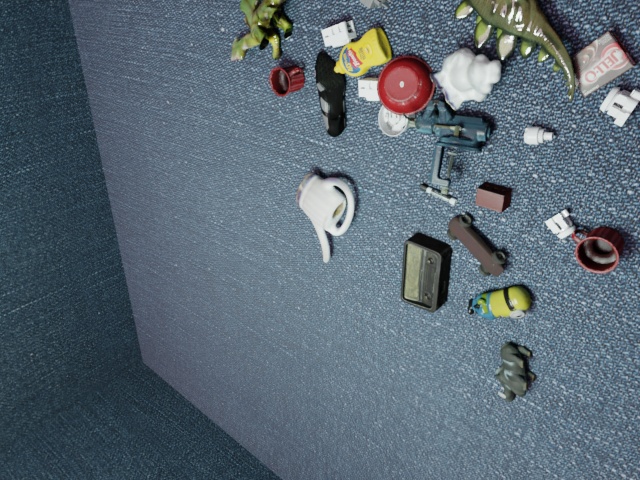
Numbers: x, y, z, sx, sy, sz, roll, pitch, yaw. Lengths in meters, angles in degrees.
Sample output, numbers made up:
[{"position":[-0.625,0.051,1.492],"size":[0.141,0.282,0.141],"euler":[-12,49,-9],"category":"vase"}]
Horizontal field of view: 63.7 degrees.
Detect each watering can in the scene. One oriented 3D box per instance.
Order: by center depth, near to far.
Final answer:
[{"position":[0.005,-0.090,1.783],"size":[0.227,0.105,0.339],"euler":[42,135,21],"category":"watering can"}]

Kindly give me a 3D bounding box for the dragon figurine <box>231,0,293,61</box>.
[{"position":[-0.188,-0.734,1.637],"size":[0.246,0.123,0.402],"euler":[50,129,24],"category":"dragon figurine"}]

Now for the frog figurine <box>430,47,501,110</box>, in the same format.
[{"position":[0.368,-0.401,1.239],"size":[0.158,0.124,0.137],"euler":[-22,90,50],"category":"frog figurine"}]
